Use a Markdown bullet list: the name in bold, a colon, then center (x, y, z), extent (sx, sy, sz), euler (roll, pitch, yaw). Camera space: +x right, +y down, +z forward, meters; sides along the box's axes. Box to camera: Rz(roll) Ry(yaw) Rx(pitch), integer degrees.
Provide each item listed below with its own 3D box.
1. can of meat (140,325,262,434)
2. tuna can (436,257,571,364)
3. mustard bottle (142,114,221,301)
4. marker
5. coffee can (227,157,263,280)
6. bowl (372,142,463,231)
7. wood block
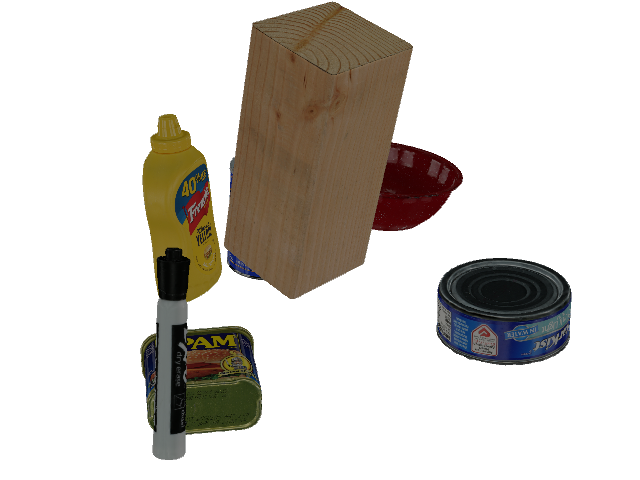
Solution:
- **can of meat**: center (-0.103, 0.122, 0.926), extent (0.102, 0.057, 0.084), euler (-4, 27, -9)
- **tuna can**: center (0.118, 0.044, 0.685), extent (0.086, 0.034, 0.086), euler (-2, 25, 1)
- **mustard bottle**: center (-0.147, -0.038, 1.118), extent (0.058, 0.192, 0.096), euler (5, 26, 22)
- **marker**: center (-0.085, 0.064, 0.605), extent (0.020, 0.121, 0.020), euler (3, 10, -1)
- **coffee can**: center (-0.068, -0.034, 1.382), extent (0.103, 0.140, 0.103), euler (3, 28, -2)
- **bowl**: center (0.064, -0.052, 1.104), extent (0.162, 0.055, 0.162), euler (5, 23, -2)
- **wood block**: center (-0.007, -0.069, 0.846), extent (0.090, 0.206, 0.090), euler (-25, 49, -38)
